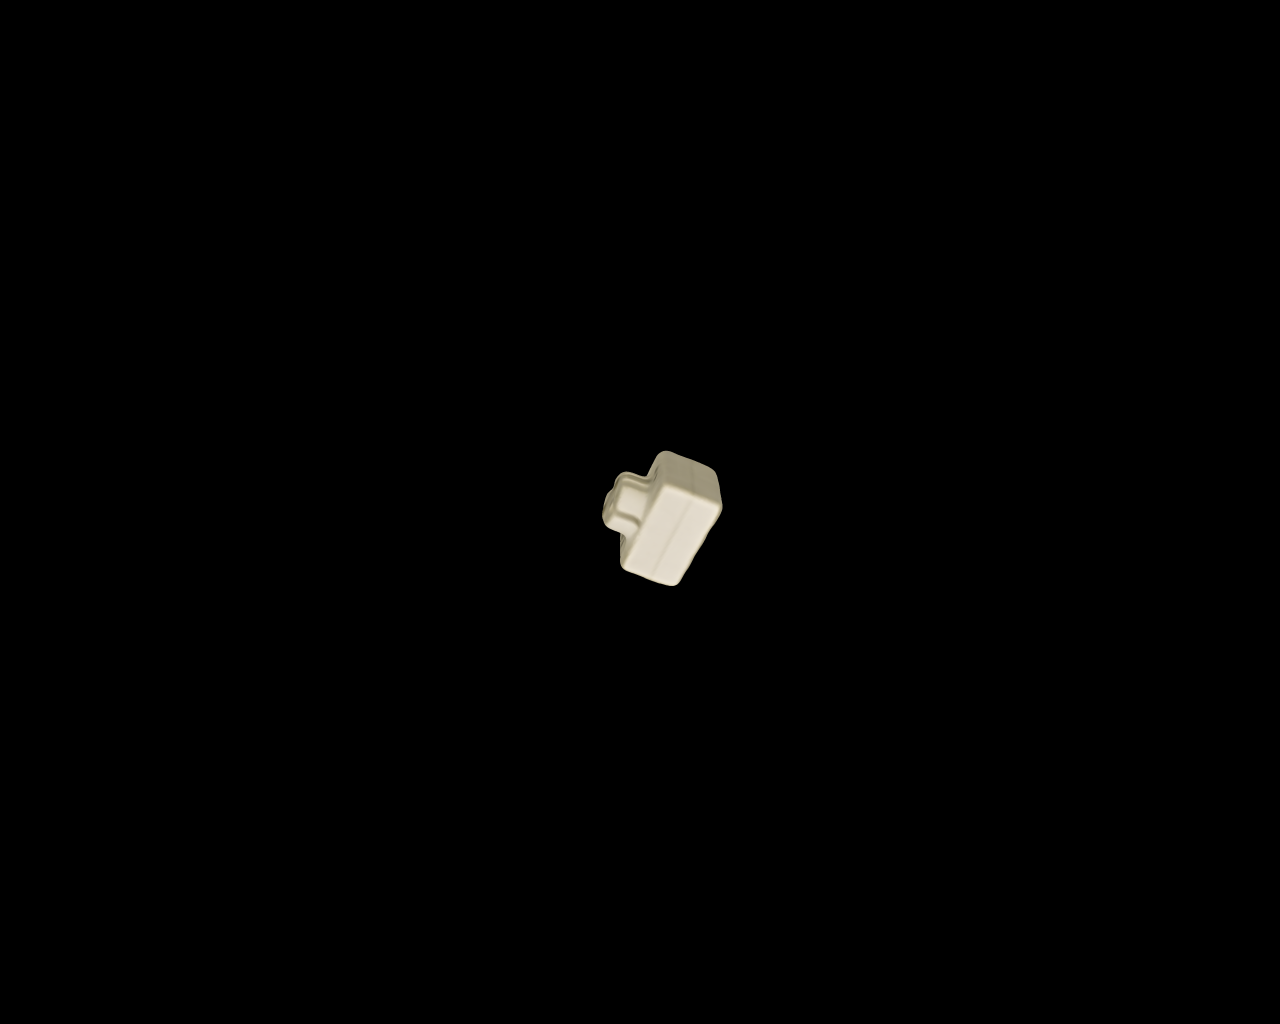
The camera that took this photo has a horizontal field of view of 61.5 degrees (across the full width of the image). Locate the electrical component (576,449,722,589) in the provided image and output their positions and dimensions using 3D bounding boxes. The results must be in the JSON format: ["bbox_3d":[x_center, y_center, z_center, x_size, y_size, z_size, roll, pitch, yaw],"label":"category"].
[{"bbox_3d":[0.001,-0.003,0.650,0.077,0.065,0.047,21,28,-12],"label":"electrical component"}]
